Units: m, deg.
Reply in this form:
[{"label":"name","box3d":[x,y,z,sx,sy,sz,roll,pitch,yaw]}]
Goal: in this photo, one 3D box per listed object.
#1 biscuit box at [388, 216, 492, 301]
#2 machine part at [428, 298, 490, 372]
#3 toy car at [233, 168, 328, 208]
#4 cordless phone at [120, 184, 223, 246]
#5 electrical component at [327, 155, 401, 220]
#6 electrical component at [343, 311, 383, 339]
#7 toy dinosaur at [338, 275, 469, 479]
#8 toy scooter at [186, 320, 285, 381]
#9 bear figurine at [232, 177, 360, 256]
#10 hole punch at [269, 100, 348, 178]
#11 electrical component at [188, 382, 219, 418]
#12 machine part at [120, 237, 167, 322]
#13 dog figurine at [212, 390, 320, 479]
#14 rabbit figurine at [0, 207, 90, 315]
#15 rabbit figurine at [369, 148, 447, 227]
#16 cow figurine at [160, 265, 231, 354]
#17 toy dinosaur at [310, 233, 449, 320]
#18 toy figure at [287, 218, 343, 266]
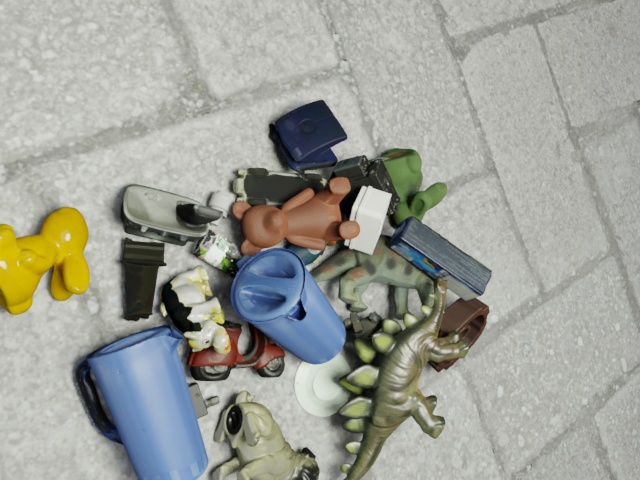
[{"label":"biscuit box","box3d":[0.234,0.036,1.055,0.202,0.059,0.063,35,63,-5]},{"label":"machine part","box3d":[0.287,0.197,1.146,0.179,0.056,0.179,-32,144,-27]},{"label":"toy car","box3d":[-0.072,-0.096,1.041,0.202,0.056,0.073,2,90,-27]},{"label":"cordless phone","box3d":[-0.241,-0.044,0.871,0.146,0.184,0.088,15,82,-26]},{"label":"electrical component","box3d":[0.082,-0.103,1.063,0.134,0.115,0.058,56,34,-31]},{"label":"electrical component","box3d":[0.085,0.168,1.068,0.078,0.102,0.045,-39,66,6]},{"label":"toy dinosaur","box3d":[0.136,0.283,1.003,0.199,0.105,0.471,21,85,-3]},{"label":"toy scooter","box3d":[-0.146,0.179,0.958,0.184,0.075,0.135,4,81,-30]},{"label":"bear figurine","box3d":[-0.047,-0.038,0.963,0.196,0.132,0.120,-6,81,-29]},{"label":"hole punch","box3d":[-0.020,-0.200,1.037,0.116,0.092,0.142,-17,66,-31]},{"label":"electrical component","box3d":[-0.224,0.279,0.931,0.094,0.021,0.063,-17,92,-21]},{"label":"machine part","box3d":[-0.301,0.068,0.908,0.084,0.039,0.139,11,78,-34]},{"label":"dog figurine","box3d":[-0.081,0.366,0.970,0.190,0.121,0.172,17,79,-40]},{"label":"rabbit figurine","box3d":[-0.418,0.021,0.813,0.162,0.122,0.173,55,45,-15]},{"label":"rabbit figurine","box3d":[0.189,-0.103,1.141,0.121,0.159,0.170,-33,115,-37]},{"label":"cow figurine","box3d":[-0.210,0.127,0.893,0.098,0.068,0.167,-19,50,-16]},{"label":"toy dinosaur","box3d":[0.133,0.055,1.104,0.405,0.131,0.192,14,65,-21]},{"label":"toy figure","box3d":[-0.002,-0.002,1.067,0.154,0.058,0.064,-39,128,-28]}]
